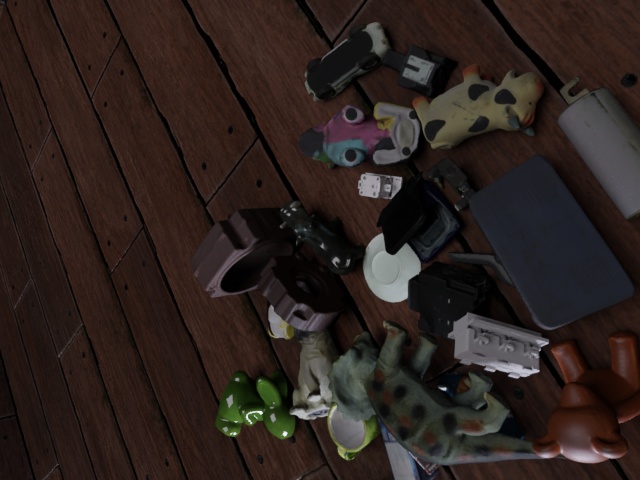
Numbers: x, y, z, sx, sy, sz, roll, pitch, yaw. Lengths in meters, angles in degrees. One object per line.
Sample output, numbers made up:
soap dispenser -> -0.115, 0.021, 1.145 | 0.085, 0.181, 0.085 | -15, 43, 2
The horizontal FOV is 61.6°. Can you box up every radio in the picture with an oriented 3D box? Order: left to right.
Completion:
radio -> 0.319, 0.008, 0.765 | 0.131, 0.073, 0.230 | -30, 70, 12

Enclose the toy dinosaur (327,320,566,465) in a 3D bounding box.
toy dinosaur -> 0.161, 0.262, 0.833 | 0.405, 0.131, 0.192 | 37, 105, 38

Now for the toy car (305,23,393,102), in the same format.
toy car -> 0.047, -0.336, 1.028 | 0.202, 0.056, 0.073 | -25, 82, 41

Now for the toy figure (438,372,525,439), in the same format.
toy figure -> 0.258, 0.269, 0.871 | 0.058, 0.064, 0.155 | -41, 55, -4

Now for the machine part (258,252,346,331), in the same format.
machine part -> -0.032, 0.098, 1.047 | 0.179, 0.179, 0.056 | 50, 121, 27

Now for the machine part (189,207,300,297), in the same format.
machine part -> -0.151, 0.028, 1.124 | 0.201, 0.201, 0.087 | -48, 65, 32

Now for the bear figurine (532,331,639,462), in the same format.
bear figurine -> 0.348, 0.202, 0.699 | 0.120, 0.196, 0.132 | -22, 77, 43

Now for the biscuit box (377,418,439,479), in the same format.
biscuit box -> 0.147, 0.331, 0.971 | 0.059, 0.063, 0.202 | -24, 76, 40

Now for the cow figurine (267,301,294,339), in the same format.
cow figurine -> -0.080, 0.129, 1.161 | 0.098, 0.068, 0.167 | -7, 87, 48

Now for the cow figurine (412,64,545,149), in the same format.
cow figurine -> 0.250, -0.200, 0.837 | 0.195, 0.085, 0.127 | -23, 72, 37

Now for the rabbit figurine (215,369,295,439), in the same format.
rabbit figurine -> -0.124, 0.367, 1.201 | 0.170, 0.121, 0.159 | 19, 98, 21

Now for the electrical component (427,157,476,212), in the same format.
electrical component -> 0.220, -0.091, 0.883 | 0.045, 0.078, 0.102 | -40, 68, 13

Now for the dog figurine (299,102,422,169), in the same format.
dog figurine -> 0.066, -0.183, 0.996 | 0.219, 0.192, 0.108 | -165, 71, -75

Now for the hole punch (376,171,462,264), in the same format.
hole punch -> 0.170, -0.033, 0.925 | 0.142, 0.092, 0.116 | -56, 28, 39

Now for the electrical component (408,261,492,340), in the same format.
electrical component -> 0.210, 0.102, 0.888 | 0.134, 0.058, 0.114 | 14, 117, 40

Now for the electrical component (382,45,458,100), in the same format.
electrical component -> 0.167, -0.293, 0.928 | 0.119, 0.047, 0.074 | 32, 112, 36

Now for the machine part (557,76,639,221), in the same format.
machine part -> 0.396, -0.115, 0.717 | 0.079, 0.079, 0.243 | -41, 67, 35

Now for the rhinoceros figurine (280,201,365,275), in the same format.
rhinoceros figurine -> -0.002, -0.003, 1.053 | 0.190, 0.112, 0.073 | 45, 122, 21

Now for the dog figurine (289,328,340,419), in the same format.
dog figurine -> -0.015, 0.252, 1.099 | 0.172, 0.121, 0.191 | -52, 42, 40
